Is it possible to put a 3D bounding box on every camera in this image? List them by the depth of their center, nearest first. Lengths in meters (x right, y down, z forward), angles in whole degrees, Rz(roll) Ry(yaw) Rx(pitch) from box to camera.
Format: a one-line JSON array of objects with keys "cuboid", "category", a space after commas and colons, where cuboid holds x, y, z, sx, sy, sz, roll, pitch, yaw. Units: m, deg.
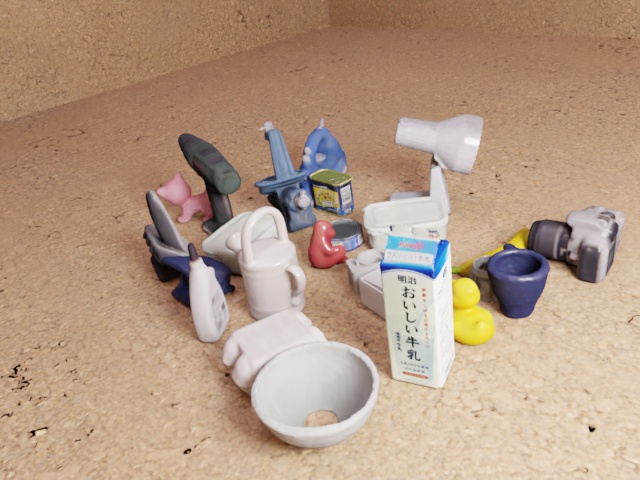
[{"cuboid": [0.444, -0.011, 0.999, 0.136, 0.101, 0.143, 13, 36, 34], "category": "camera"}]

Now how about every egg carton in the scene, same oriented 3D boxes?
[{"cuboid": [-0.068, 0.166, 0.855, 0.150, 0.069, 0.107, -22, 32, -22], "category": "egg carton"}]

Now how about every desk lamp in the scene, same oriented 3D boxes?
[{"cuboid": [0.236, -0.157, 1.199, 0.203, 0.214, 0.118, -2, 30, 12], "category": "desk lamp"}]

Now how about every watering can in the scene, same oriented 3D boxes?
[{"cuboid": [-0.094, 0.034, 0.968, 0.172, 0.194, 0.101, 5, 32, 22], "category": "watering can"}]

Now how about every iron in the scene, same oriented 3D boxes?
[{"cuboid": [-0.010, -0.195, 1.407, 0.118, 0.142, 0.258, 0, 30, 14], "category": "iron"}]

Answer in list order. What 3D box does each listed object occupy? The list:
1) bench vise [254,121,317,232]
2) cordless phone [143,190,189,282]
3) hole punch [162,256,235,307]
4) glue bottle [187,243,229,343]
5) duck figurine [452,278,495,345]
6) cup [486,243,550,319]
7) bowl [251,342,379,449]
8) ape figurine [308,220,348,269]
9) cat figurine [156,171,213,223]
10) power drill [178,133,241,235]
[{"cuboid": [-0.066, -0.143, 1.248, 0.122, 0.220, 0.206, -29, 35, -32], "category": "bench vise"}, {"cuboid": [-0.310, -0.027, 1.143, 0.094, 0.185, 0.147, -22, 32, -22], "category": "cordless phone"}, {"cuboid": [-0.225, 0.061, 1.063, 0.108, 0.091, 0.101, 21, 40, 41], "category": "hole punch"}, {"cuboid": [-0.189, 0.080, 0.934, 0.037, 0.173, 0.078, -2, 30, 13], "category": "glue bottle"}, {"cuboid": [0.224, 0.102, 0.874, 0.077, 0.086, 0.104, -15, 30, -12], "category": "duck figurine"}, {"cuboid": [0.307, 0.067, 0.904, 0.091, 0.095, 0.117, -5, 29, 6], "category": "cup"}, {"cuboid": [-0.003, 0.213, 0.749, 0.167, 0.075, 0.167, -6, 29, 4], "category": "bowl"}, {"cuboid": [0.010, 0.004, 1.099, 0.076, 0.092, 0.077, -16, 30, -12], "category": "ape figurine"}, {"cuboid": [-0.312, -0.104, 1.350, 0.127, 0.118, 0.067, -3, 30, 10], "category": "cat figurine"}, {"cuboid": [-0.238, -0.116, 1.259, 0.076, 0.209, 0.228, -25, 33, -27], "category": "power drill"}]
